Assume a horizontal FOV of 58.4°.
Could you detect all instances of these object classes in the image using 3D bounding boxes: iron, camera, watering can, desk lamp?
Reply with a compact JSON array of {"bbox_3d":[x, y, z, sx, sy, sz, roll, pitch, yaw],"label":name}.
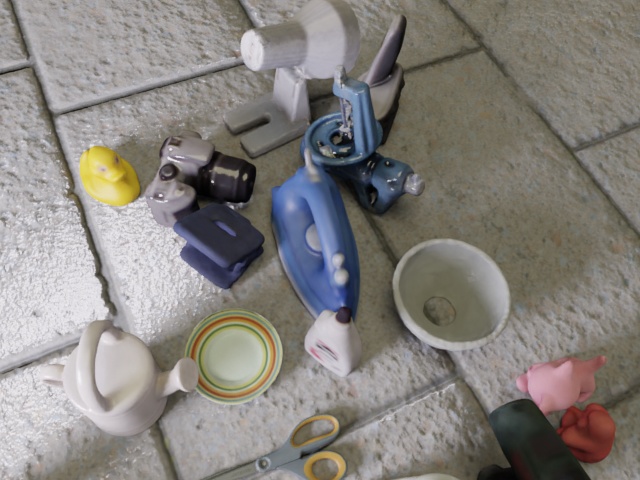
[{"bbox_3d":[0.007,0.003,0.802,0.119,0.141,0.258,-12,63,-12],"label":"iron"},{"bbox_3d":[-0.173,-0.092,0.861,0.136,0.101,0.143,14,60,2],"label":"camera"},{"bbox_3d":[-0.232,0.155,0.663,0.173,0.194,0.101,-17,64,-14],"label":"watering can"},{"bbox_3d":[-0.047,-0.261,0.903,0.203,0.213,0.117,-31,68,-20],"label":"desk lamp"}]

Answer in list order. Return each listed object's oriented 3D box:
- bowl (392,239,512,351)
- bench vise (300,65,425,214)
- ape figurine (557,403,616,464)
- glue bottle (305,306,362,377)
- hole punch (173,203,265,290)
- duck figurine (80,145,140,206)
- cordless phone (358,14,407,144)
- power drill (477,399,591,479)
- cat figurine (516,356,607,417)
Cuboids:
[{"bbox_3d":[0.178,0.086,0.811,0.167,0.075,0.167,3,61,-4],"label":"bowl"},{"bbox_3d":[0.071,-0.153,0.851,0.207,0.220,0.121,18,61,5],"label":"bench vise"},{"bbox_3d":[0.345,0.242,0.730,0.078,0.092,0.076,-11,62,-11],"label":"ape figurine"},{"bbox_3d":[0.021,0.119,0.720,0.078,0.173,0.037,31,63,12],"label":"glue bottle"},{"bbox_3d":[-0.143,-0.004,0.820,0.108,0.091,0.101,34,63,13],"label":"hole punch"},{"bbox_3d":[-0.324,-0.109,0.864,0.104,0.086,0.078,39,64,15],"label":"duck figurine"},{"bbox_3d":[0.093,-0.262,0.934,0.094,0.185,0.147,15,60,3],"label":"cordless phone"},{"bbox_3d":[0.244,0.298,0.622,0.076,0.208,0.229,-16,63,-14],"label":"power drill"},{"bbox_3d":[0.316,0.183,0.746,0.128,0.118,0.067,-19,64,-15],"label":"cat figurine"}]
